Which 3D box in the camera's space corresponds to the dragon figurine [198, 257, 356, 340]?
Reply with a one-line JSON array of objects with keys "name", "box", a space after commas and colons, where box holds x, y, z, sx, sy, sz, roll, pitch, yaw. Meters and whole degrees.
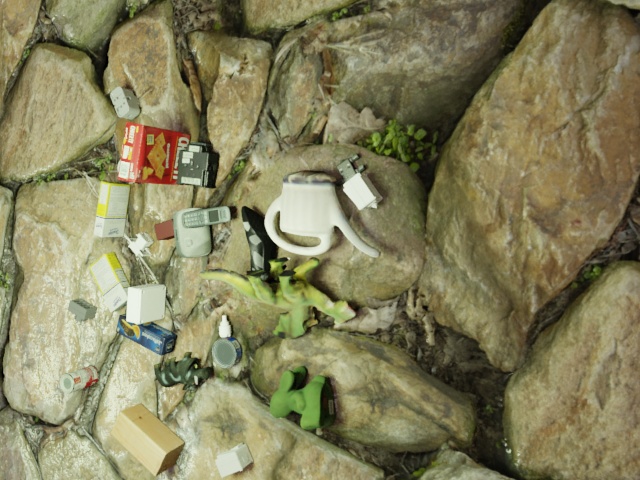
[{"name": "dragon figurine", "box": [-0.107, 0.170, 1.367, 0.410, 0.124, 0.239, -3, 113, 15]}]

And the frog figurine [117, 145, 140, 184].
[{"name": "frog figurine", "box": [-0.584, -0.260, 1.613, 0.136, 0.124, 0.159, -19, 94, 43]}]

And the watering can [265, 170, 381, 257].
[{"name": "watering can", "box": [0.004, -0.067, 1.338, 0.348, 0.104, 0.223, 6, 96, 29]}]
